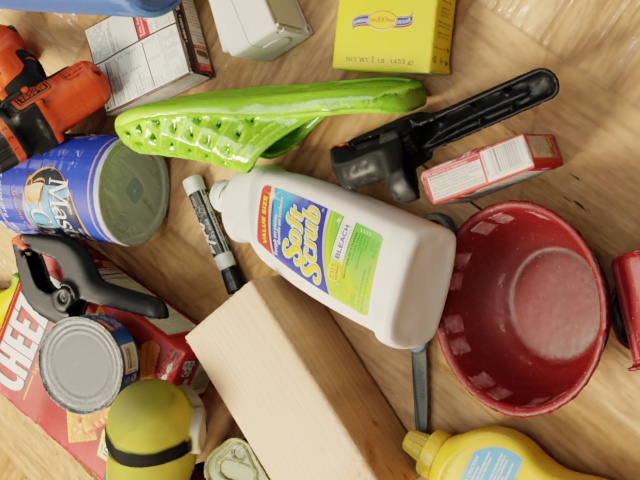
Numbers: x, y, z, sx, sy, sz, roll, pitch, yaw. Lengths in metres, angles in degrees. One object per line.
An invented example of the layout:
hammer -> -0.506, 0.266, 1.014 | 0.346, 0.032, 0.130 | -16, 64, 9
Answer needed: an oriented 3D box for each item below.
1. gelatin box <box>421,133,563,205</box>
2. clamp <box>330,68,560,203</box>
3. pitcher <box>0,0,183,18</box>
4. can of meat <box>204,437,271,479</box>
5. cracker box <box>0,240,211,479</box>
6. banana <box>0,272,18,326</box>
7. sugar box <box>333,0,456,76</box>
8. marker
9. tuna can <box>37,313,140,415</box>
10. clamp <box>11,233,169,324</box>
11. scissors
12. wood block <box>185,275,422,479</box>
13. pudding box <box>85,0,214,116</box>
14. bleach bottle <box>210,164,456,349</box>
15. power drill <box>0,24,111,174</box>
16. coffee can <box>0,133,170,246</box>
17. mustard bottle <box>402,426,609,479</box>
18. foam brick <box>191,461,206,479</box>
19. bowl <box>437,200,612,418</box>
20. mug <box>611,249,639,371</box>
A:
gelatin box -> 0.133, -0.055, 0.823 | 0.089, 0.073, 0.030 | -21, 84, 29
clamp -> 0.063, -0.068, 0.821 | 0.210, 0.164, 0.036 | -9, 114, 55
pitcher -> -0.226, -0.276, 0.974 | 0.243, 0.144, 0.149 | 15, 107, 35
can of meat -> -0.040, 0.216, 0.930 | 0.058, 0.083, 0.102 | -40, 73, 25
cracker box -> -0.215, 0.118, 1.032 | 0.214, 0.072, 0.164 | 32, 107, 25
banana -> -0.364, 0.055, 1.129 | 0.198, 0.037, 0.069 | 5, 108, 36
sugar box -> 0.066, -0.224, 0.868 | 0.093, 0.048, 0.176 | 8, 98, 30
marker -> -0.097, -0.003, 0.989 | 0.020, 0.020, 0.121 | -28, 79, 28
tuna can -> -0.200, 0.107, 0.929 | 0.086, 0.033, 0.086 | 2, 95, 20
clamp -> -0.213, 0.049, 0.969 | 0.120, 0.039, 0.171 | -40, 77, 13
scissors -> 0.067, 0.072, 0.900 | 0.096, 0.016, 0.202 | 16, 101, 30
wood block -> -0.011, 0.138, 0.907 | 0.091, 0.090, 0.206 | -41, 74, 25
pudding box -> -0.162, -0.176, 1.006 | 0.114, 0.039, 0.090 | -19, 83, 31
bleach bottle -> -0.006, 0.001, 0.892 | 0.251, 0.067, 0.102 | 22, 104, 42
power drill -> -0.310, -0.128, 1.013 | 0.188, 0.184, 0.057 | 38, 156, 43
coffee can -> -0.229, -0.051, 1.013 | 0.140, 0.102, 0.103 | 5, 95, 30
mustard bottle -> 0.149, 0.201, 0.836 | 0.192, 0.058, 0.096 | 26, 104, 26
foam brick -> -0.091, 0.244, 0.979 | 0.051, 0.052, 0.078 | -5, 91, 30
bowl -> 0.163, 0.051, 0.807 | 0.162, 0.055, 0.162 | 2, 92, 49
mug -> 0.249, 0.046, 0.762 | 0.117, 0.093, 0.081 | 149, 111, -65
